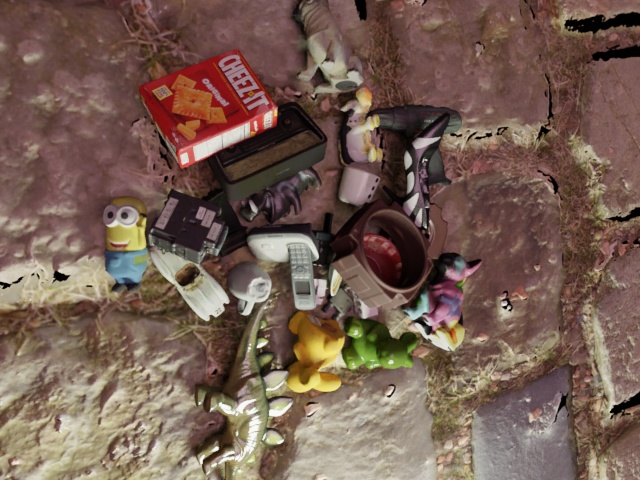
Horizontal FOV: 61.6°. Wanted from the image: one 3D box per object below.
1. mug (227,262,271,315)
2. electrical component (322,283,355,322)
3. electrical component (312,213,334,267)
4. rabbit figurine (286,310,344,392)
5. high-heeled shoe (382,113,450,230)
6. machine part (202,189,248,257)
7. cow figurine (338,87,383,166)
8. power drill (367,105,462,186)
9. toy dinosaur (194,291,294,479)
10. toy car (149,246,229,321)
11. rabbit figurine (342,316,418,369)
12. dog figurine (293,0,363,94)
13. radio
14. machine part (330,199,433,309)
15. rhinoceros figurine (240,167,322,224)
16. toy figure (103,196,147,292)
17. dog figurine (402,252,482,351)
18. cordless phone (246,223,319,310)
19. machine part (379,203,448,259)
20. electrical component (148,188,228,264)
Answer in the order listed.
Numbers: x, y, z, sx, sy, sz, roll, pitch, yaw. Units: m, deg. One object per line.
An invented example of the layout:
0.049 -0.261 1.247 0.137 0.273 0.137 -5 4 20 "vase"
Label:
-0.147 0.103 1.122 0.081 0.107 0.109 22 85 -22 "mug"
0.050 0.143 1.257 0.094 0.021 0.063 -48 111 -13 "electrical component"
-0.002 -0.004 1.191 0.048 0.075 0.119 7 97 -25 "electrical component"
-0.013 0.268 1.188 0.122 0.163 0.173 24 104 -35 "rabbit figurine"
0.245 -0.144 1.187 0.145 0.086 0.248 42 112 12 "high-heeled shoe"
-0.201 -0.038 1.122 0.084 0.039 0.138 -23 105 -14 "machine part"
0.082 -0.251 1.202 0.068 0.098 0.167 -21 106 -62 "cow figurine"
0.229 -0.217 1.273 0.232 0.086 0.207 -11 93 -15 "power drill"
-0.162 0.338 1.146 0.198 0.105 0.470 -1 105 -31 "toy dinosaur"
-0.265 0.077 1.095 0.073 0.056 0.201 -41 109 -15 "toy car"
0.146 0.255 1.229 0.159 0.170 0.121 11 91 -23 "rabbit figurine"
0.026 -0.427 1.156 0.172 0.121 0.190 17 68 -56 "dog figurine"
-0.112 -0.184 1.095 0.230 0.073 0.131 -27 68 -19 "radio"
0.136 0.029 1.152 0.201 0.087 0.201 50 52 -9 "machine part"
-0.085 -0.102 1.146 0.190 0.073 0.112 -44 111 -14 "rhinoceros figurine"
-0.373 0.006 1.030 0.082 0.089 0.180 -3 105 -18 "toy figure"
0.326 0.139 1.332 0.219 0.108 0.191 -48 110 -15 "dog figurine"
-0.072 0.058 1.139 0.147 0.089 0.184 -2 101 16 "cordless phone"
0.228 -0.018 1.300 0.179 0.056 0.179 -3 98 -24 "machine part"
-0.250 -0.022 1.041 0.134 0.058 0.115 23 62 -3 "electrical component"
